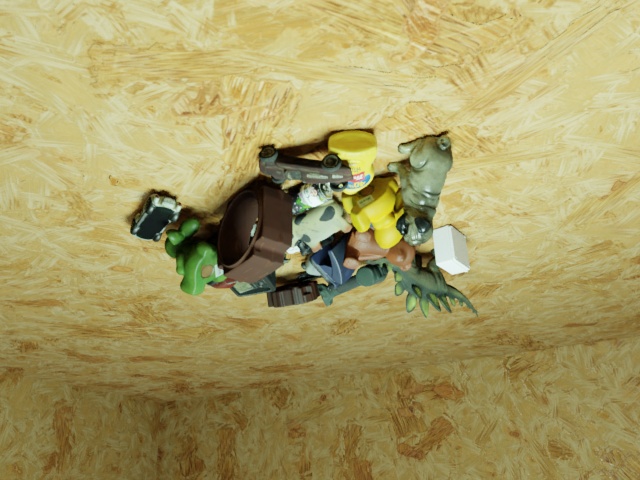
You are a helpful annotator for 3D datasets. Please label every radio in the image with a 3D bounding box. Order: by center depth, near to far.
[{"bbox_3d":[-0.215,0.091,1.581,0.131,0.073,0.229,-8,154,8],"label":"radio"}]

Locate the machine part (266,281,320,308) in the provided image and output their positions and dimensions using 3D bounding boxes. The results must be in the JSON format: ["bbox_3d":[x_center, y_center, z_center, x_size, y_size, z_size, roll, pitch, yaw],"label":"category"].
[{"bbox_3d":[-0.085,0.170,1.714,0.179,0.056,0.179,-11,-178,0],"label":"machine part"}]

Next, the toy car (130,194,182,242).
[{"bbox_3d":[-0.394,-0.052,1.278,0.073,0.056,0.202,20,145,-29],"label":"toy car"}]

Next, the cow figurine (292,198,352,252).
[{"bbox_3d":[-0.032,-0.038,1.305,0.195,0.085,0.127,-30,114,24],"label":"cow figurine"}]

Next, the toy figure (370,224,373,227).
[{"bbox_3d":[0.154,-0.055,1.345,0.154,0.064,0.057,7,116,-32],"label":"toy figure"}]

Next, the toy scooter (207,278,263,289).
[{"bbox_3d":[-0.211,0.084,1.424,0.184,0.075,0.135,-19,163,34],"label":"toy scooter"}]

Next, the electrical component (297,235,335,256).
[{"bbox_3d":[-0.003,-0.004,1.430,0.075,0.047,0.119,-20,-170,36],"label":"electrical component"}]

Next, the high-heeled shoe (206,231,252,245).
[{"bbox_3d":[-0.265,0.036,1.412,0.249,0.086,0.145,10,138,19],"label":"high-heeled shoe"}]

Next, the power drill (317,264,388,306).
[{"bbox_3d":[0.104,0.128,1.612,0.207,0.086,0.232,-18,175,10],"label":"power drill"}]

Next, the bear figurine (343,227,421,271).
[{"bbox_3d":[0.167,0.028,1.406,0.196,0.132,0.120,22,113,-5],"label":"bear figurine"}]

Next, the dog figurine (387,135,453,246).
[{"bbox_3d":[0.222,-0.099,1.106,0.121,0.190,0.172,2,152,-12],"label":"dog figurine"}]

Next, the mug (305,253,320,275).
[{"bbox_3d":[0.011,0.065,1.561,0.109,0.081,0.107,6,161,-28],"label":"mug"}]

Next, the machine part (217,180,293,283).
[{"bbox_3d":[-0.152,-0.018,1.212,0.087,0.201,0.201,20,146,-33],"label":"machine part"}]

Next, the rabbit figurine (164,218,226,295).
[{"bbox_3d":[-0.324,0.030,1.296,0.121,0.170,0.158,-37,140,-31],"label":"rabbit figurine"}]

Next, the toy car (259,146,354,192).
[{"bbox_3d":[-0.032,-0.139,1.088,0.202,0.053,0.089,12,153,20],"label":"toy car"}]

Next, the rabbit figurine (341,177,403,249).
[{"bbox_3d":[0.148,-0.061,1.251,0.162,0.122,0.173,-33,124,-6],"label":"rabbit figurine"}]

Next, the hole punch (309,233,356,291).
[{"bbox_3d":[0.053,0.054,1.462,0.092,0.142,0.115,-34,98,39],"label":"hole punch"}]

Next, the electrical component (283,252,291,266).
[{"bbox_3d":[-0.125,0.037,1.512,0.078,0.045,0.102,-8,154,5],"label":"electrical component"}]

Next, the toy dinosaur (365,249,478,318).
[{"bbox_3d":[0.314,0.124,1.583,0.471,0.198,0.105,17,151,-33],"label":"toy dinosaur"}]
